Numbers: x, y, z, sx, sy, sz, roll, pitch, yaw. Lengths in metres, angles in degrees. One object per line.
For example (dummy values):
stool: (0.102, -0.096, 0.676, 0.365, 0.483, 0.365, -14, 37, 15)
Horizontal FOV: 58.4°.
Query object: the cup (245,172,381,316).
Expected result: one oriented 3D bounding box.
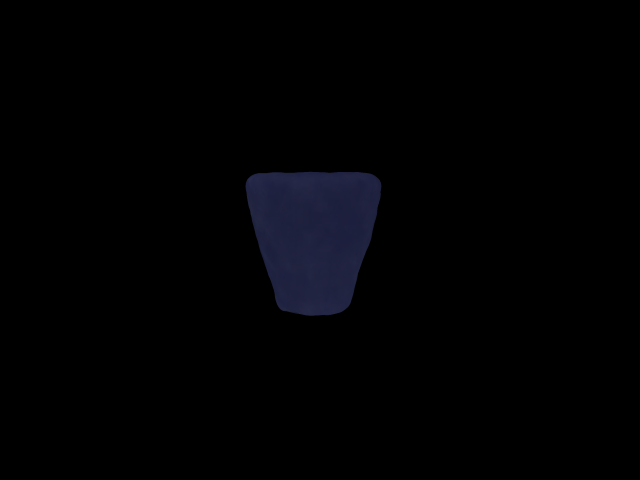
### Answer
cup: (0.004, 0.001, 0.400, 0.091, 0.095, 0.118, 4, 6, 40)
